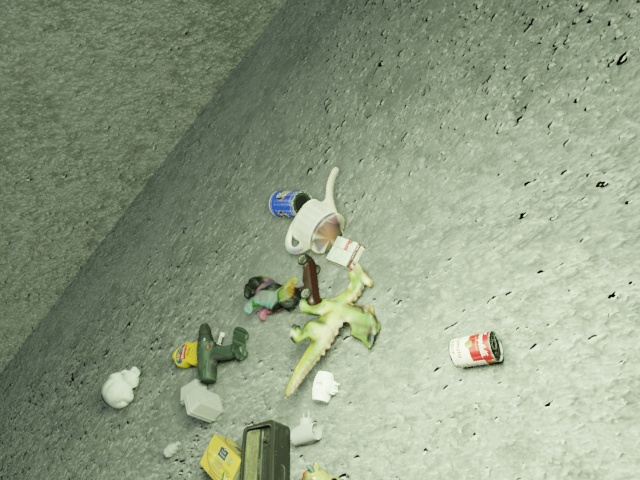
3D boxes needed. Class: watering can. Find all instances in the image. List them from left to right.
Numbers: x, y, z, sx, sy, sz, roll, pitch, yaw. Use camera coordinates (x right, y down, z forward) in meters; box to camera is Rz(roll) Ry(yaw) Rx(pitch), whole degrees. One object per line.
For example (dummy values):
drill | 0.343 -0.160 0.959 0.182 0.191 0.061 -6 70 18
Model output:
watering can | 0.005 -0.089 1.768 0.348 0.102 0.227 -56 39 -1

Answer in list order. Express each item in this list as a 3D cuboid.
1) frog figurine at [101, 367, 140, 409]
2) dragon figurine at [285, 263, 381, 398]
frog figurine | -0.794 0.594 2.078 0.159 0.122 0.139 -38 73 7
dragon figurine | 0.052 0.254 1.460 0.242 0.120 0.419 -6 55 34
